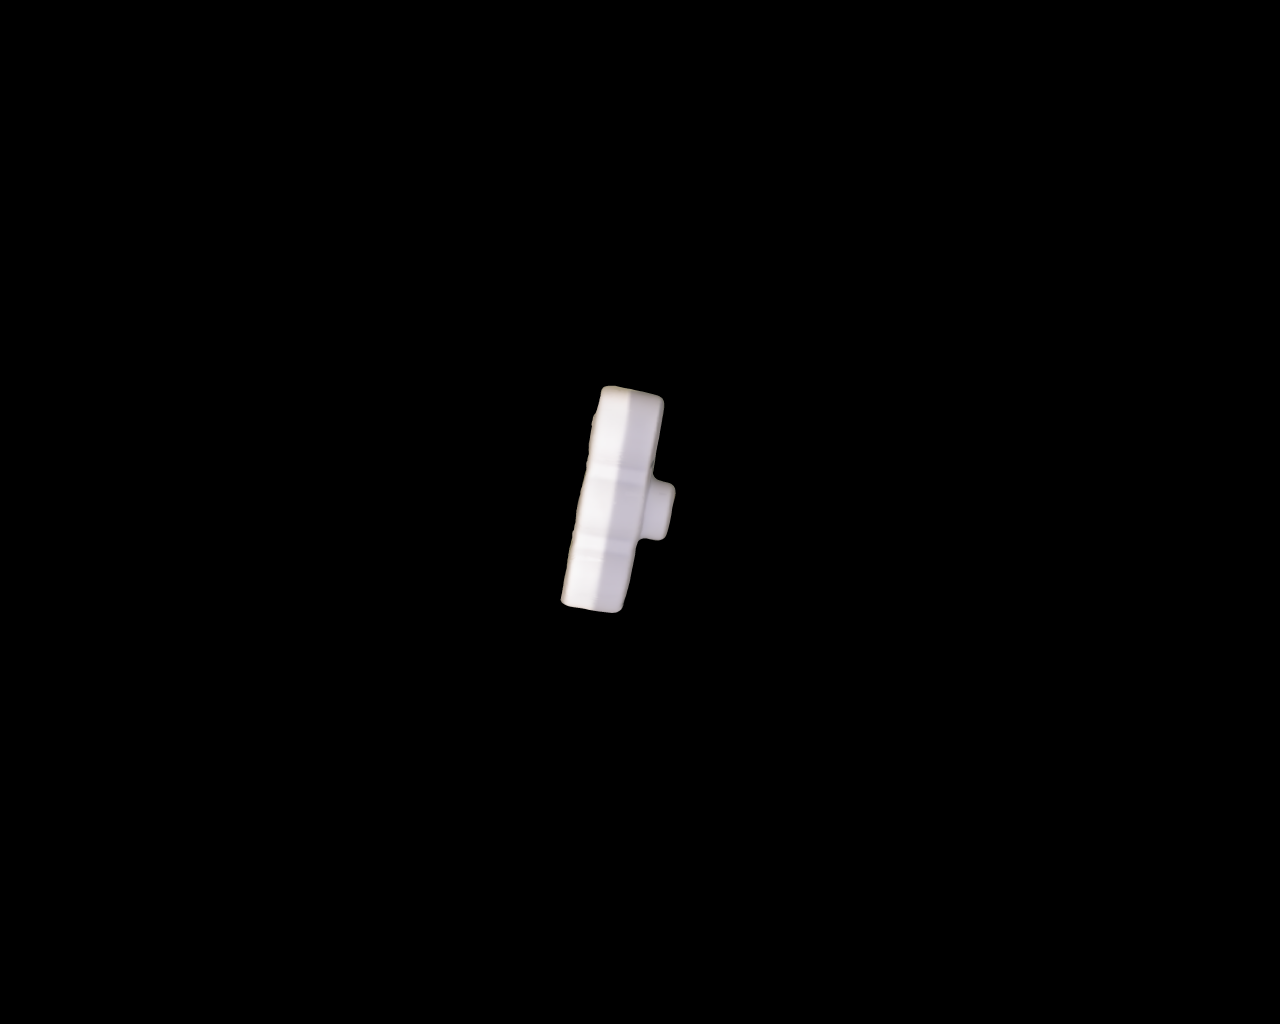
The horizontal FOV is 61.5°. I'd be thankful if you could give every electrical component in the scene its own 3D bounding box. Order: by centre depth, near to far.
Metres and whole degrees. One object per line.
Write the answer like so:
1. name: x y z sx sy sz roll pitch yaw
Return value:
1. electrical component: 0.001 -0.003 0.650 0.074 0.138 0.052 11 11 -2
